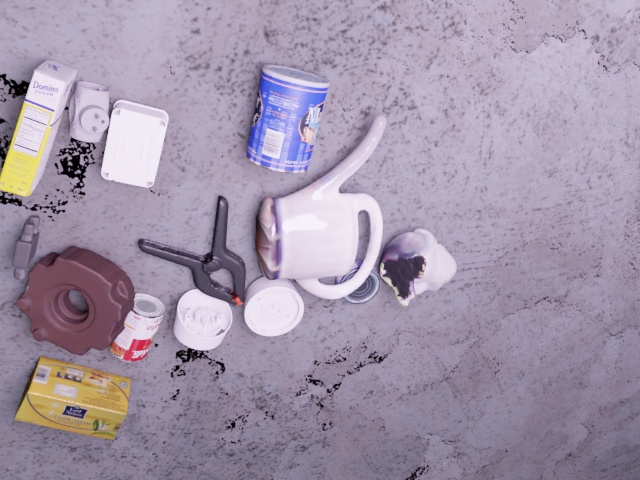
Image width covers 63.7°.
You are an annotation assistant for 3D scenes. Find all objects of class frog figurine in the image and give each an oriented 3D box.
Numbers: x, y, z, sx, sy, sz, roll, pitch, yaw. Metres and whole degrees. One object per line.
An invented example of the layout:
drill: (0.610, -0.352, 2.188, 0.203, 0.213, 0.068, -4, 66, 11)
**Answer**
frog figurine: (0.193, 0.041, 0.992, 0.161, 0.123, 0.135, -21, 118, -47)

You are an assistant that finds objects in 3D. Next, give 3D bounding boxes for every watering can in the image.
watering can: (0.003, -0.044, 0.874, 0.225, 0.106, 0.341, -3, 117, -14)
